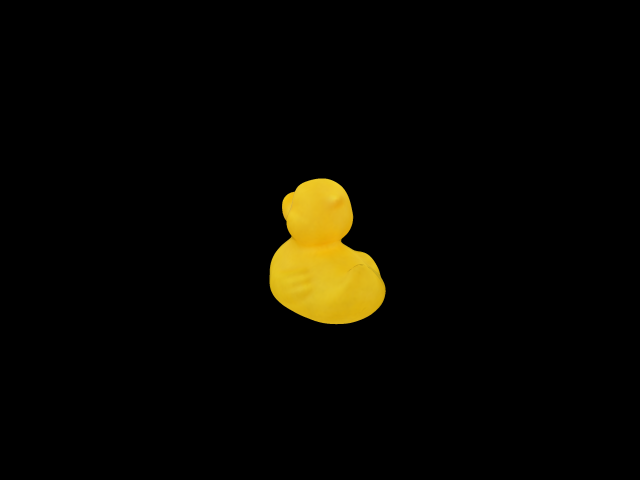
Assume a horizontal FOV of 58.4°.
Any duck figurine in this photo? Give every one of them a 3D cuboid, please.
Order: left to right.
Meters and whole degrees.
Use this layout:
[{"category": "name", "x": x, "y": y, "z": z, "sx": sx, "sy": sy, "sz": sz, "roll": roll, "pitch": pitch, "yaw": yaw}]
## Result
[{"category": "duck figurine", "x": 0.004, "y": 0.001, "z": 0.400, "sx": 0.078, "sy": 0.086, "sz": 0.104, "roll": -15, "pitch": 30, "yaw": -28}]
